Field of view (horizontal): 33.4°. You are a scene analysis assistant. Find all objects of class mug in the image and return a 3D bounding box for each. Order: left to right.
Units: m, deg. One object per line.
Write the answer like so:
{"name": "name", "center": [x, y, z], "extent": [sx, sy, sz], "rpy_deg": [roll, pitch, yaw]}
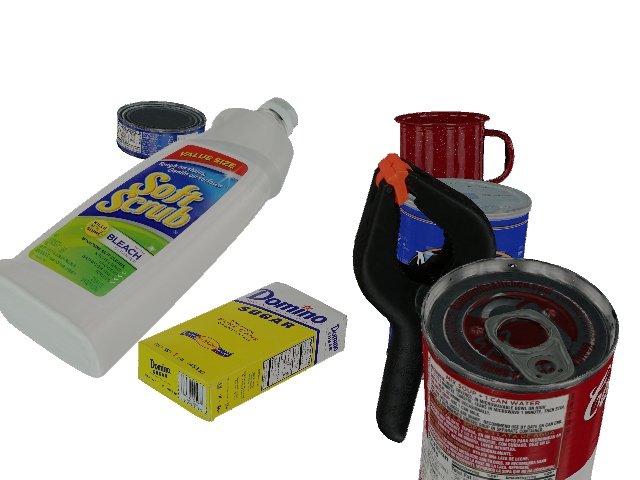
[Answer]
{"name": "mug", "center": [0.132, -0.081, 1.051], "extent": [0.117, 0.081, 0.093], "rpy_deg": [1, 14, 11]}

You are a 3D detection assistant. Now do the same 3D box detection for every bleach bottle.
{"name": "bleach bottle", "center": [-0.108, -0.022, 0.755], "extent": [0.103, 0.250, 0.068], "rpy_deg": [29, -33, 21]}

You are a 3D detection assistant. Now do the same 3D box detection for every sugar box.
{"name": "sugar box", "center": [-0.067, 0.094, 0.957], "extent": [0.093, 0.048, 0.175], "rpy_deg": [25, 34, 34]}

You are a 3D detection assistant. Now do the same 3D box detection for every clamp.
{"name": "clamp", "center": [0.058, 0.036, 0.596], "extent": [0.120, 0.171, 0.039], "rpy_deg": [-33, 23, -1]}

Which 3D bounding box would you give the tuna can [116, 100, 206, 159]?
{"name": "tuna can", "center": [-0.155, -0.106, 1.036], "extent": [0.086, 0.034, 0.086], "rpy_deg": [6, 24, -3]}

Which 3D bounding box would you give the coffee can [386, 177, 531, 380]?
{"name": "coffee can", "center": [0.108, 0.030, 0.849], "extent": [0.103, 0.140, 0.103], "rpy_deg": [3, 17, -1]}

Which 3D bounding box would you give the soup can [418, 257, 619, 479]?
{"name": "soup can", "center": [0.070, 0.067, 0.399], "extent": [0.068, 0.102, 0.068], "rpy_deg": [-2, 37, 1]}
